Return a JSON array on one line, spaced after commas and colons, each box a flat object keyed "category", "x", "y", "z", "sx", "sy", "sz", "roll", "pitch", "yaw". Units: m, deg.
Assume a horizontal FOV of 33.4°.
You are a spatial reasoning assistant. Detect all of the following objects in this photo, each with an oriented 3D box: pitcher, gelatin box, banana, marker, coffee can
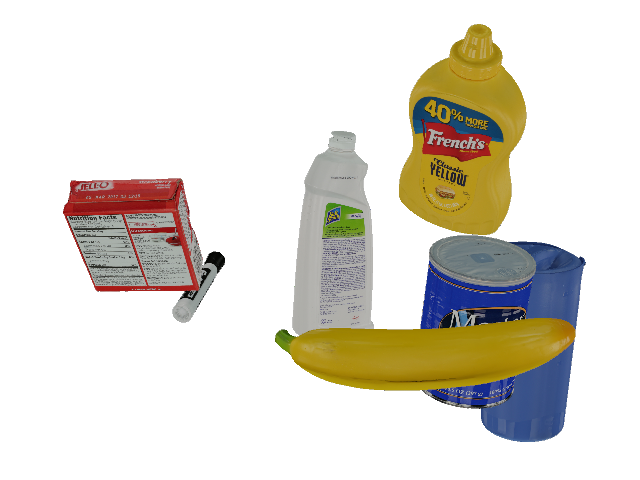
[{"category": "pitcher", "x": 0.254, "y": 0.131, "z": 1.366, "sx": 0.149, "sy": 0.243, "sz": 0.144, "roll": 5, "pitch": 17, "yaw": 17}, {"category": "gelatin box", "x": -0.121, "y": -0.003, "z": 0.702, "sx": 0.073, "sy": 0.030, "sz": 0.089, "roll": -1, "pitch": -39, "yaw": 5}, {"category": "banana", "x": 0.066, "y": 0.068, "z": 0.678, "sx": 0.198, "sy": 0.037, "sz": 0.069, "roll": 0, "pitch": 26, "yaw": 4}, {"category": "marker", "x": -0.116, "y": 0.043, "z": 1.037, "sx": 0.020, "sy": 0.020, "sz": 0.121, "roll": 0, "pitch": 25, "yaw": 12}, {"category": "coffee can", "x": 0.150, "y": 0.079, "z": 1.051, "sx": 0.103, "sy": 0.140, "sz": 0.103, "roll": 4, "pitch": 24, "yaw": -2}]

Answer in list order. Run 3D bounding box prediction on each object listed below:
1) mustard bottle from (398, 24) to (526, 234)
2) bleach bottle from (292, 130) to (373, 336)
[{"category": "mustard bottle", "x": 0.119, "y": -0.094, "z": 0.883, "sx": 0.096, "sy": 0.192, "sz": 0.058, "roll": 23, "pitch": 49, "yaw": 19}, {"category": "bleach bottle", "x": 0.024, "y": -0.006, "z": 1.280, "sx": 0.102, "sy": 0.251, "sz": 0.068, "roll": -5, "pitch": 20, "yaw": -29}]
